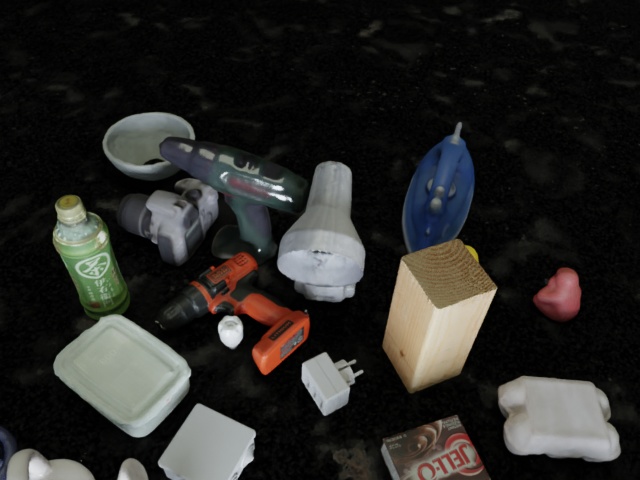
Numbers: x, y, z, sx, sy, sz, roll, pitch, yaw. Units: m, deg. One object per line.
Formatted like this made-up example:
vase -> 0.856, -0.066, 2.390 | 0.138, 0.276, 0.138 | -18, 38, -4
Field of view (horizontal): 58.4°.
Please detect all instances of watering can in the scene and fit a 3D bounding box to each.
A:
watering can -> -0.273, 0.280, 0.601 | 0.173, 0.194, 0.100 | -34, 58, -29

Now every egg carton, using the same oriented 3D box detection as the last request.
egg carton -> 0.314, 0.239, 0.761 | 0.150, 0.069, 0.107 | 4, 48, 0

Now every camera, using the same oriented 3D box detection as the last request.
camera -> -0.259, -0.049, 0.961 | 0.136, 0.101, 0.143 | 17, 49, 12

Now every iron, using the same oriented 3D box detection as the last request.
iron -> 0.210, -0.084, 0.996 | 0.118, 0.141, 0.258 | 15, 49, 10

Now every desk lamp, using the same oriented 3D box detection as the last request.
desk lamp -> 0.008, 0.003, 0.855 | 0.118, 0.214, 0.203 | 6, 48, 2

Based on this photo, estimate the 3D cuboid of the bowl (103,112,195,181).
bowl -> -0.315, -0.164, 1.078 | 0.167, 0.075, 0.167 | 2, 48, -2

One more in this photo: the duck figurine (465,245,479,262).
duck figurine -> 0.228, 0.050, 0.913 | 0.077, 0.086, 0.104 | -7, 49, -10

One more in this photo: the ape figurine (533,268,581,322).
ape figurine -> 0.377, 0.078, 0.894 | 0.078, 0.092, 0.076 | -7, 49, -9

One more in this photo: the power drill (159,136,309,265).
power drill -> -0.132, -0.059, 0.905 | 0.229, 0.208, 0.075 | 10, 48, 6

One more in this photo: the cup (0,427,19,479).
cup -> -0.387, 0.285, 0.656 | 0.091, 0.095, 0.117 | 2, 48, -2
